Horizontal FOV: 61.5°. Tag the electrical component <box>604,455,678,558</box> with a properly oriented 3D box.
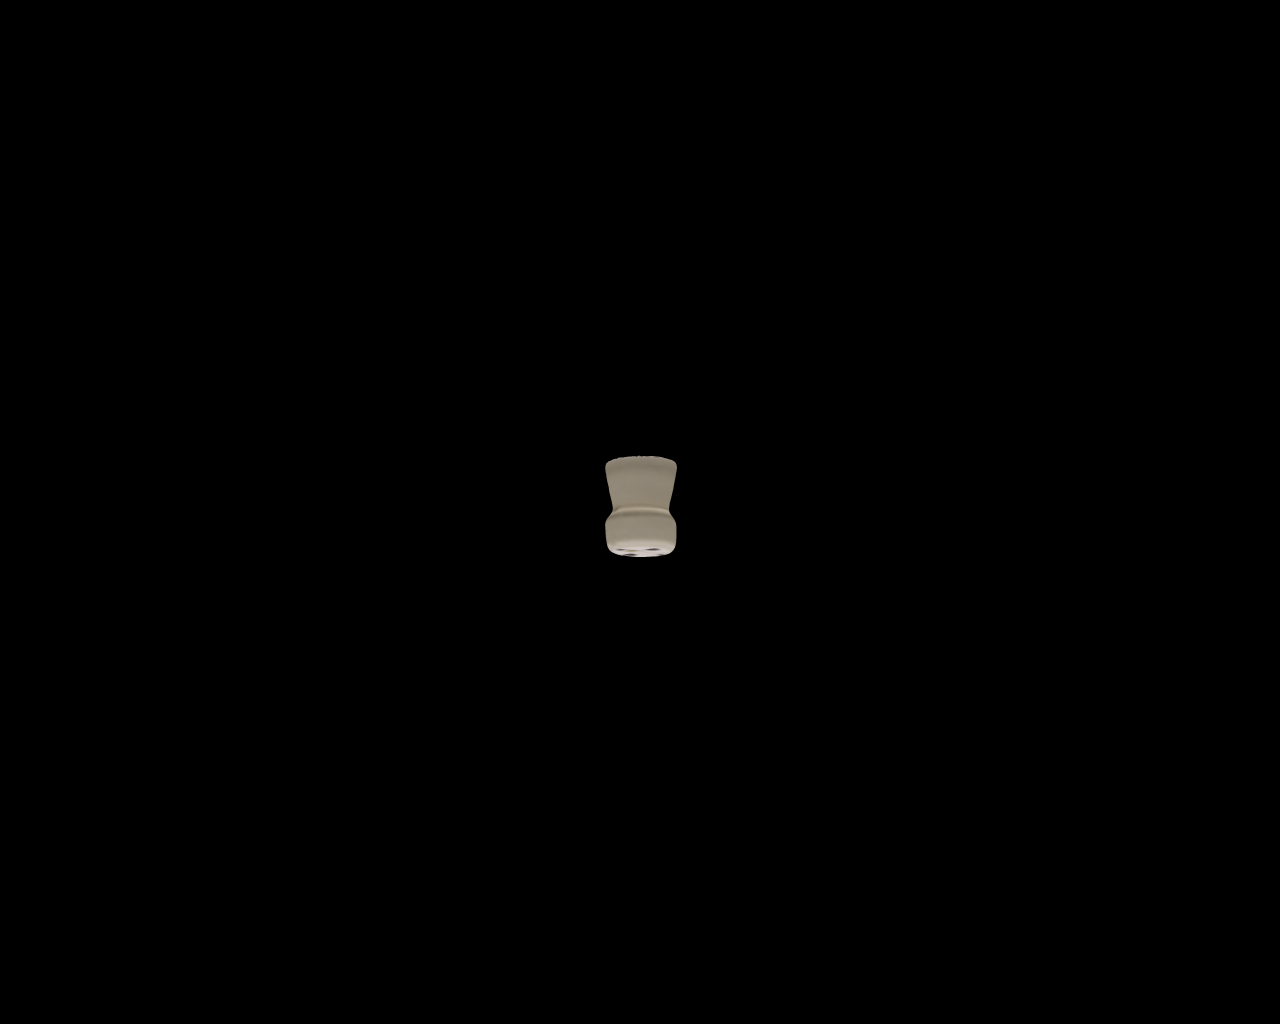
[{"bbox_3d":[0.001,-0.003,0.650,0.045,0.055,0.045,0,-11,0],"label":"electrical component"}]
